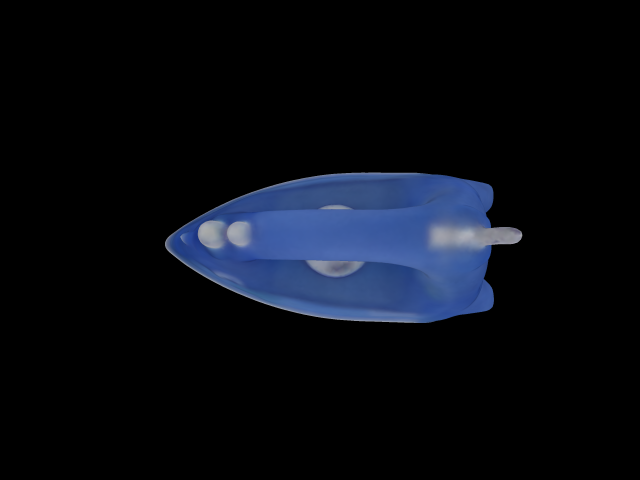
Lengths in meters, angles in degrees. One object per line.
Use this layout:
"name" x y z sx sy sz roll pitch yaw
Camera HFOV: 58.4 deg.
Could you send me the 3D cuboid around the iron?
"iron" 0.004 0.001 0.400 0.258 0.141 0.119 0 85 0
